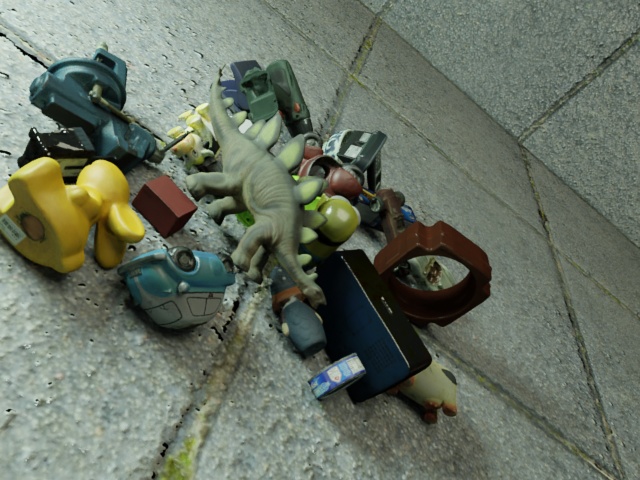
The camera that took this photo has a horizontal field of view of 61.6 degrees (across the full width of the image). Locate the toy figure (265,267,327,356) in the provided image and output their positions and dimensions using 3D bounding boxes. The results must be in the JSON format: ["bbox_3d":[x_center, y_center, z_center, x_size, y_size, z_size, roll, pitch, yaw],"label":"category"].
[{"bbox_3d":[-0.044,0.112,0.867,0.064,0.058,0.155,12,39,-50],"label":"toy figure"}]

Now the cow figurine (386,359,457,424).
[{"bbox_3d":[0.158,0.217,0.948,0.195,0.085,0.127,37,39,-7],"label":"cow figurine"}]

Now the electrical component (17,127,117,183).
[{"bbox_3d":[-0.355,-0.120,0.765,0.119,0.075,0.048,-19,68,-51],"label":"electrical component"}]

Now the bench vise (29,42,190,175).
[{"bbox_3d":[-0.339,-0.225,0.862,0.223,0.129,0.241,20,45,-35],"label":"bench vise"}]

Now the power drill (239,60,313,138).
[{"bbox_3d":[-0.082,-0.292,1.191,0.207,0.086,0.232,-18,92,-61],"label":"power drill"}]

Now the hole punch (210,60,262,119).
[{"bbox_3d":[-0.166,-0.341,1.217,0.116,0.092,0.142,49,28,-1],"label":"hole punch"}]

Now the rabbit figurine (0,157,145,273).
[{"bbox_3d":[-0.303,-0.044,0.696,0.162,0.122,0.173,44,31,-10],"label":"rabbit figurine"}]

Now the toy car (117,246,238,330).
[{"bbox_3d":[-0.187,0.070,0.728,0.161,0.109,0.103,14,65,-55],"label":"toy car"}]

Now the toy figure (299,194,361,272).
[{"bbox_3d":[0.001,0.000,0.929,0.082,0.180,0.089,31,39,-19],"label":"toy figure"}]

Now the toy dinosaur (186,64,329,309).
[{"bbox_3d":[-0.104,-0.097,0.869,0.471,0.198,0.105,57,-4,19],"label":"toy dinosaur"}]

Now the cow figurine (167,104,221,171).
[{"bbox_3d":[-0.222,-0.175,0.975,0.098,0.068,0.167,60,19,-30],"label":"cow figurine"}]

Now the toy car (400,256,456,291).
[{"bbox_3d":[0.231,0.062,1.172,0.201,0.056,0.073,50,62,-28],"label":"toy car"}]

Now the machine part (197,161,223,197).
[{"bbox_3d":[-0.162,-0.117,1.012,0.084,0.039,0.139,51,34,17],"label":"machine part"}]

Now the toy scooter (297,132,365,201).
[{"bbox_3d":[0.003,-0.129,1.145,0.184,0.075,0.135,38,71,-16],"label":"toy scooter"}]

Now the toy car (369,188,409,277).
[{"bbox_3d":[0.173,-0.019,1.200,0.089,0.053,0.202,-13,86,-45],"label":"toy car"}]

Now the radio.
[{"bbox_3d":[0.065,0.140,0.886,0.073,0.131,0.230,-1,54,-49],"label":"radio"}]

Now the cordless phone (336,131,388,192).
[{"bbox_3d":[0.108,-0.156,1.284,0.089,0.184,0.146,12,47,23],"label":"cordless phone"}]

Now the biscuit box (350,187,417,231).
[{"bbox_3d":[0.140,-0.067,1.269,0.202,0.059,0.063,18,41,-36],"label":"biscuit box"}]

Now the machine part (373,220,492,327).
[{"bbox_3d":[0.220,0.069,1.072,0.201,0.201,0.087,34,37,-16],"label":"machine part"}]
